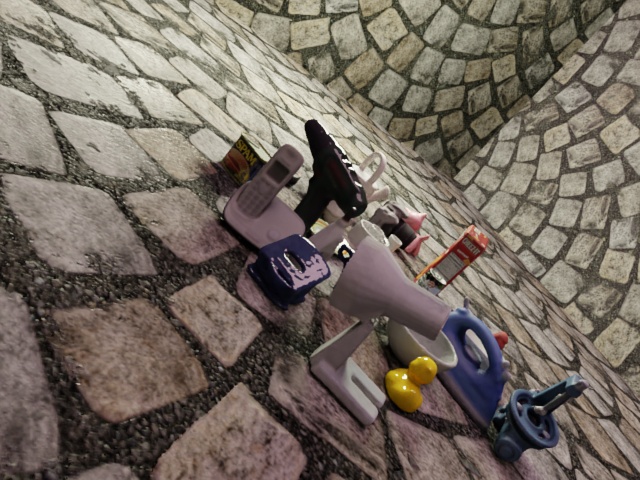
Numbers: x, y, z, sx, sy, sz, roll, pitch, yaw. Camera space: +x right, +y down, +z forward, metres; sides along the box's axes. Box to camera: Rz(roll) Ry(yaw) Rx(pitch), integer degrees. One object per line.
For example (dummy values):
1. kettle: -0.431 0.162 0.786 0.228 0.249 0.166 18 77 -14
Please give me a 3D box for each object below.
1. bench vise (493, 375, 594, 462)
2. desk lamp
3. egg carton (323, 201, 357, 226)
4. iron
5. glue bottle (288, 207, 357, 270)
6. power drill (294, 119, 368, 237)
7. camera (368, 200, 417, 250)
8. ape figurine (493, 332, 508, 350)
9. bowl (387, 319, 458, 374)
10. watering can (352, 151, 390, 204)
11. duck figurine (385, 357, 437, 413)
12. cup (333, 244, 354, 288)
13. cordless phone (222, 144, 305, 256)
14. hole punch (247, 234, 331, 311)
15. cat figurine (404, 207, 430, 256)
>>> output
1. bench vise: 0.434 0.323 1.144 0.121 0.219 0.207 41 19 -6
2. desk lamp: 0.081 0.130 0.872 0.203 0.213 0.118 45 19 7
3. egg carton: 0.032 -0.100 1.477 0.108 0.069 0.150 19 30 -49
4. iron: 0.323 0.249 1.203 0.119 0.141 0.257 22 28 -46
5. glue bottle: 0.010 0.004 1.061 0.078 0.173 0.037 12 36 -56
6. power drill: -0.014 -0.110 1.200 0.229 0.208 0.076 50 20 20
7. camera: 0.219 -0.042 1.673 0.137 0.100 0.143 45 19 7
8. ape figurine: 0.441 0.270 1.463 0.078 0.092 0.076 29 24 -35
9. bowl: 0.188 0.206 1.132 0.168 0.074 0.167 37 20 -16
10. watering can: 0.116 -0.160 1.579 0.174 0.194 0.100 19 30 -50
11. duck figurine: 0.166 0.242 0.995 0.077 0.086 0.104 42 19 -3
12. cup: 0.060 0.075 1.128 0.117 0.095 0.092 46 20 10
13. cordless phone: -0.072 -0.069 1.036 0.148 0.185 0.094 39 19 -10
14. hole punch: -0.050 0.051 0.971 0.108 0.091 0.101 49 20 18
15. cat figurine: 0.288 -0.034 1.766 0.067 0.117 0.127 19 30 -49
